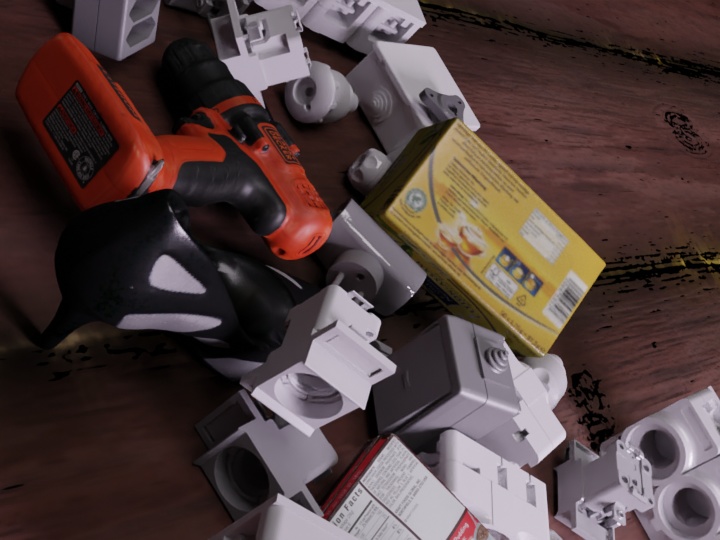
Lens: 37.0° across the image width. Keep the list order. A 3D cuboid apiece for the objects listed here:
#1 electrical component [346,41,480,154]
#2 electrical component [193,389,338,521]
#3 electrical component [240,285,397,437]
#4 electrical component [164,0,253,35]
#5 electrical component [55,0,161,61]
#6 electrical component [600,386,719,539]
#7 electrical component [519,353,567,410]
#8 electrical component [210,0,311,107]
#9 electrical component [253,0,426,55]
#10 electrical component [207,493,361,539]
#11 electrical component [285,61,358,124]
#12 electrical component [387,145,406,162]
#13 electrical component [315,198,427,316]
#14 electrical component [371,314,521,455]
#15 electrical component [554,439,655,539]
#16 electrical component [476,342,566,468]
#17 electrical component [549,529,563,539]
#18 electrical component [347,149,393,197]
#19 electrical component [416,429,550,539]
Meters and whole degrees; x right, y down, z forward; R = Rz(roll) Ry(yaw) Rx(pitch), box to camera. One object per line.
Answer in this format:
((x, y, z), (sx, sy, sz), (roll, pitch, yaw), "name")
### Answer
((0.044, -0.145, 0.926), (0.100, 0.048, 0.099), (-9, 66, -52), "electrical component")
((-0.049, 0.106, 0.597), (0.081, 0.042, 0.064), (57, 33, 8), "electrical component")
((-0.021, 0.046, 0.572), (0.042, 0.081, 0.063), (39, 43, -23), "electrical component")
((-0.119, -0.222, 0.817), (0.064, 0.042, 0.081), (6, 54, -45), "electrical component")
((-0.175, -0.186, 0.707), (0.077, 0.065, 0.047), (23, 34, 10), "electrical component")
((0.269, 0.181, 0.847), (0.062, 0.089, 0.150), (-7, 65, -51), "electrical component")
((0.139, 0.084, 0.830), (0.043, 0.043, 0.062), (53, 33, 2), "electrical component")
((-0.071, -0.161, 0.785), (0.081, 0.064, 0.042), (76, -2, -60), "electrical component")
((-0.027, -0.247, 0.923), (0.150, 0.062, 0.089), (16, 45, -40), "electrical component")
((-0.002, 0.194, 0.514), (0.186, 0.105, 0.060), (35, 38, -22), "electrical component")
((-0.025, -0.136, 0.844), (0.062, 0.048, 0.048), (2, 57, -56), "electrical component")
((0.054, -0.087, 0.865), (0.040, 0.078, 0.040), (21, 58, -40), "electrical component")
((0.000, 0.000, 0.748), (0.077, 0.043, 0.079), (45, 35, -9), "electrical component")
((0.055, 0.074, 0.696), (0.061, 0.096, 0.061), (22, 44, -33), "electrical component")
((0.180, 0.160, 0.789), (0.042, 0.064, 0.081), (36, 37, -22), "electrical component")
((0.097, 0.098, 0.764), (0.056, 0.050, 0.089), (-23, 77, -53), "electrical component")
((0.133, 0.206, 0.719), (0.061, 0.035, 0.035), (55, 35, 1), "electrical component")
((0.021, -0.064, 0.839), (0.061, 0.035, 0.035), (41, 36, -18), "electrical component")
((0.074, 0.153, 0.687), (0.089, 0.050, 0.055), (33, 38, -24), "electrical component")
